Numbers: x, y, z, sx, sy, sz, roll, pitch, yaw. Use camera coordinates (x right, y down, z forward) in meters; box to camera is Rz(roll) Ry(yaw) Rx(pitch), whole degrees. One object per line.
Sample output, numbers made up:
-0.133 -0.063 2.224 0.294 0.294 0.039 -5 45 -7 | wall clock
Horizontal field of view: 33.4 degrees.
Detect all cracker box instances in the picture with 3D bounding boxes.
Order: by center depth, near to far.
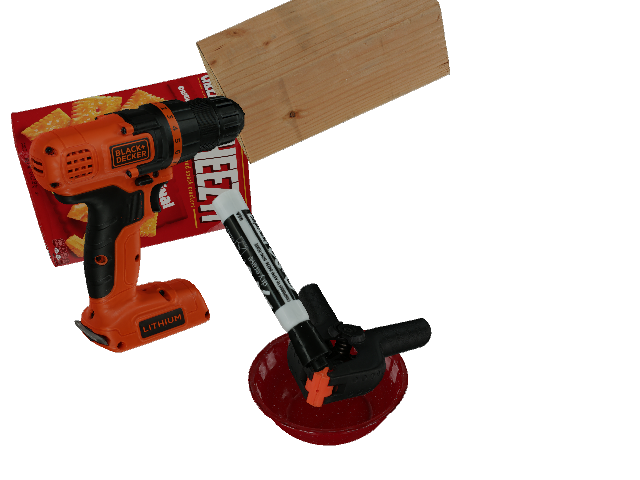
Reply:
-0.180 -0.068 1.056 0.213 0.072 0.164 -13 -41 -11 | cracker box

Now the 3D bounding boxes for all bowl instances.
0.009 0.157 1.089 0.162 0.055 0.162 -2 35 1 | bowl

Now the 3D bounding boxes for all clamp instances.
0.012 0.082 0.875 0.120 0.039 0.171 15 19 21 | clamp

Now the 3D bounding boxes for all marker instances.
-0.028 0.024 0.629 0.020 0.121 0.020 -28 -17 -9 | marker

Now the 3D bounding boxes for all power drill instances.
-0.135 -0.017 0.857 0.184 0.188 0.057 -18 25 -34 | power drill

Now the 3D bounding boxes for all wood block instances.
0.004 -0.167 0.982 0.206 0.090 0.091 -25 -39 -5 | wood block
